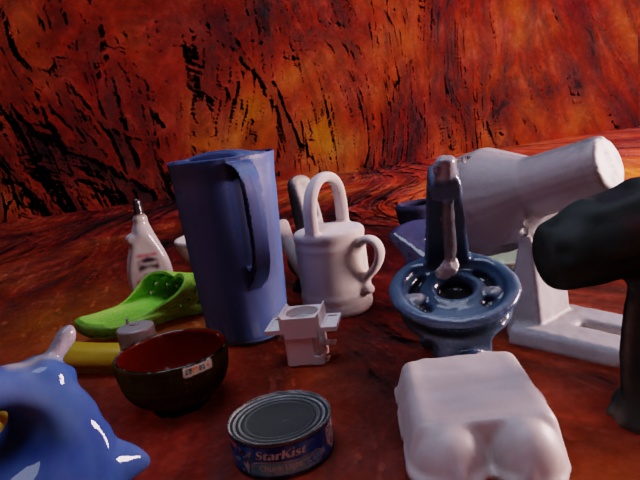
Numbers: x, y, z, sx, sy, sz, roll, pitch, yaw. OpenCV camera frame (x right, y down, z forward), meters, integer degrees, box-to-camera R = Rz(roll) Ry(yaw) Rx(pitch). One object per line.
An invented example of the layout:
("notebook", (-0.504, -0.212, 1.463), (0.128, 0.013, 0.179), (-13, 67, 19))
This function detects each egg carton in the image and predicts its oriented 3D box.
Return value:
("egg carton", (0.110, 0.135, 0.412), (0.107, 0.069, 0.150), (-7, 12, 3))

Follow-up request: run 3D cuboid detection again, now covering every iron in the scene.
("iron", (-0.245, 0.158, 0.353), (0.118, 0.141, 0.259), (2, 15, 38))

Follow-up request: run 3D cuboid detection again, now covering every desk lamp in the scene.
("desk lamp", (0.239, 0.001, 0.608), (0.118, 0.214, 0.202), (-17, 15, -38))

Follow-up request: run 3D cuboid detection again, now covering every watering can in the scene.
("watering can", (0.006, 0.003, 0.795), (0.172, 0.194, 0.101), (-5, 12, 14))

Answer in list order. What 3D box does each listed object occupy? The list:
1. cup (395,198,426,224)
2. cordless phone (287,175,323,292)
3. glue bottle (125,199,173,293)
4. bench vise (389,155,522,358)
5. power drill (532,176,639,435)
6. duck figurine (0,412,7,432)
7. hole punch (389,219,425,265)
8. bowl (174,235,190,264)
("cup", (0.200, -0.025, 1.048), (0.118, 0.095, 0.091), (-8, 12, -3))
("cordless phone", (0.004, -0.018, 0.919), (0.094, 0.185, 0.148), (-2, 13, 25))
("glue bottle", (-0.305, 0.013, 0.999), (0.078, 0.173, 0.037), (-13, 13, -21))
("bench vise", (0.116, 0.022, 0.573), (0.121, 0.220, 0.207), (-10, 12, -10))
("power drill", (0.279, 0.036, 0.428), (0.229, 0.208, 0.075), (-8, 12, -1))
("duck figurine", (-0.269, 0.156, 0.516), (0.078, 0.086, 0.104), (-18, 16, -40))
("hole punch", (0.173, 0.017, 0.872), (0.109, 0.091, 0.100), (-16, 15, -35))
("bowl", (-0.198, 0.022, 1.131), (0.167, 0.075, 0.167), (-7, 12, 2))
